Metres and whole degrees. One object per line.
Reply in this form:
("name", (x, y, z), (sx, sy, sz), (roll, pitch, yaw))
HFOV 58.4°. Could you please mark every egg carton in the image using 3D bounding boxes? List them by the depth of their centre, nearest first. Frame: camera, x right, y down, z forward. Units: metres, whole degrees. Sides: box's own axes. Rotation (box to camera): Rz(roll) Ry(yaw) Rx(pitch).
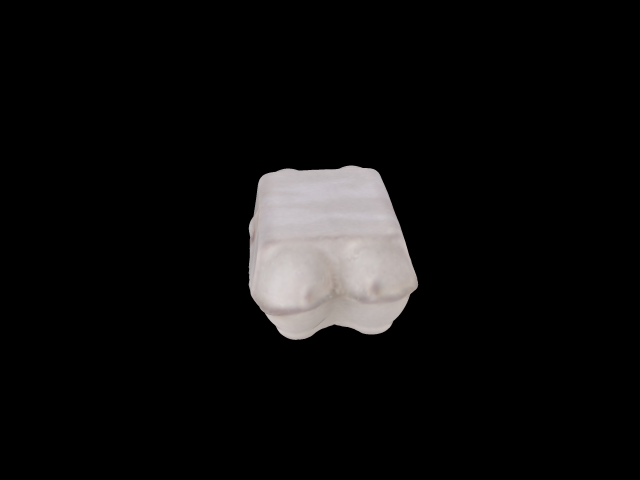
("egg carton", (0.004, 0.001, 0.400), (0.107, 0.069, 0.150), (-3, 33, -5))
